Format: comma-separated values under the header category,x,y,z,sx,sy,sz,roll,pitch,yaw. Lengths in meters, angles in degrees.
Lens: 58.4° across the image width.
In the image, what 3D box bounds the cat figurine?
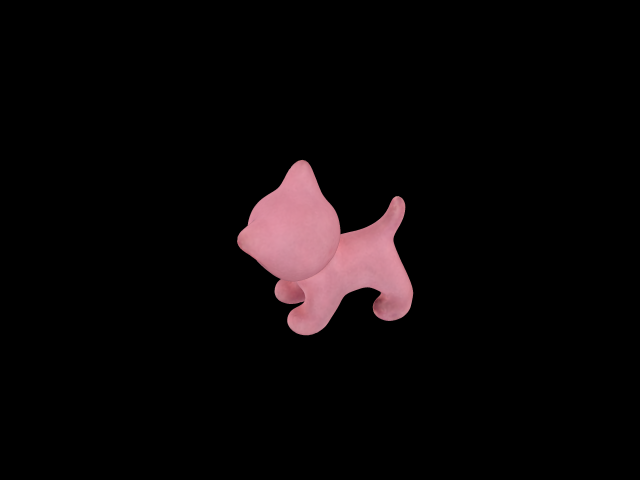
category,x,y,z,sx,sy,sz,roll,pitch,yaw
cat figurine,0.004,0.001,0.400,0.128,0.118,0.067,-10,34,-15
